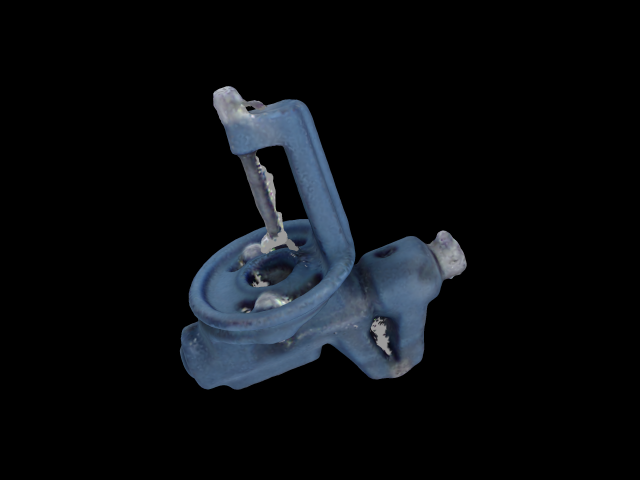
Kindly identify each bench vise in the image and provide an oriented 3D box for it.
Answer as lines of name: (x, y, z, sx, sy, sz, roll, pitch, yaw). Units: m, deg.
bench vise: (-0.002, -0.003, 0.409, 0.208, 0.220, 0.121, -15, 31, -27)
